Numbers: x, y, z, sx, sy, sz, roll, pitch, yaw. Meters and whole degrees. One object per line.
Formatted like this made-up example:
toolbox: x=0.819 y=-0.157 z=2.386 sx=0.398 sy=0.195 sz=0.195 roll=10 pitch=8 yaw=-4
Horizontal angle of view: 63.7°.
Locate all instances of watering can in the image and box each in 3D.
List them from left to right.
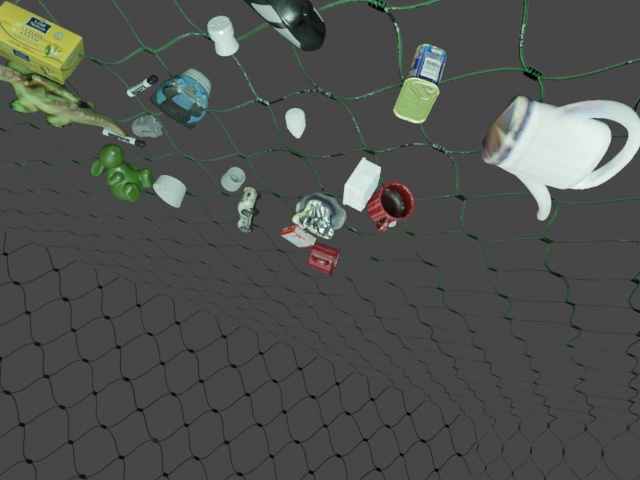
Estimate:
watering can: x=0.393 y=-0.138 z=0.912 sx=0.224 sy=0.106 sz=0.341 roll=20 pitch=-25 yaw=2

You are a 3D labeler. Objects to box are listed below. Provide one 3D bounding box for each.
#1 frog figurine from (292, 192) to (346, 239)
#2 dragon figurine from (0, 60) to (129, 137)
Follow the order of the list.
frog figurine: x=0.004 y=-0.070 z=1.392 sx=0.137 sy=0.122 sz=0.160 roll=5 pitch=9 yaw=10
dragon figurine: x=-0.603 y=-0.319 z=1.202 sx=0.407 sy=0.122 sz=0.245 roll=19 pitch=3 yaw=-41
